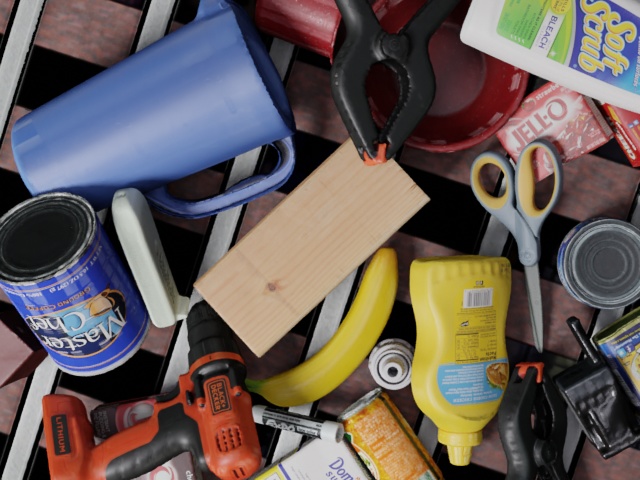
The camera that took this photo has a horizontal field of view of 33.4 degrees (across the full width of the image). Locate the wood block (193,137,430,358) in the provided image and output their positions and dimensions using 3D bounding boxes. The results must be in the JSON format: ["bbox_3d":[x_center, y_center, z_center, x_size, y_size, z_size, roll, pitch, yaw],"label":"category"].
[{"bbox_3d":[-0.007,0.001,0.977,0.206,0.090,0.091,-43,89,3],"label":"wood block"}]

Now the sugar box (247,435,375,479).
[{"bbox_3d":[-0.032,0.259,1.013,0.176,0.048,0.093,-32,88,2],"label":"sugar box"}]

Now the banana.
[{"bbox_3d":[0.015,0.094,1.001,0.198,0.037,0.069,-43,111,3],"label":"banana"}]

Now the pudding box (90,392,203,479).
[{"bbox_3d":[-0.164,0.207,1.025,0.090,0.039,0.113,-12,90,5],"label":"pudding box"}]

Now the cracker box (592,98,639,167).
[{"bbox_3d":[0.334,-0.190,0.954,0.214,0.072,0.164,-33,89,4],"label":"cracker box"}]

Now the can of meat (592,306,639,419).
[{"bbox_3d":[0.312,0.101,0.973,0.102,0.057,0.084,-32,87,4],"label":"can of meat"}]

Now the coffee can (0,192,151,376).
[{"bbox_3d":[-0.222,0.041,0.953,0.103,0.140,0.103,-8,48,9],"label":"coffee can"}]

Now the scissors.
[{"bbox_3d":[0.178,0.002,0.994,0.096,0.016,0.202,16,113,28],"label":"scissors"}]

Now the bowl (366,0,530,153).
[{"bbox_3d":[0.110,-0.160,0.982,0.162,0.055,0.162,0,92,5],"label":"bowl"}]

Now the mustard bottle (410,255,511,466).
[{"bbox_3d":[0.129,0.111,0.980,0.096,0.058,0.191,-2,93,-31],"label":"mustard bottle"}]

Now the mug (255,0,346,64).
[{"bbox_3d":[-0.003,-0.226,0.980,0.081,0.093,0.117,22,63,9],"label":"mug"}]

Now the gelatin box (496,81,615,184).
[{"bbox_3d":[0.209,-0.102,0.971,0.089,0.030,0.073,-32,90,32],"label":"gelatin box"}]

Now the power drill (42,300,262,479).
[{"bbox_3d":[-0.155,0.151,0.972,0.187,0.057,0.184,-19,51,1],"label":"power drill"}]

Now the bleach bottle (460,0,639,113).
[{"bbox_3d":[0.250,-0.167,0.892,0.251,0.068,0.102,22,101,6],"label":"bleach bottle"}]

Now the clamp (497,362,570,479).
[{"bbox_3d":[0.189,0.200,0.970,0.039,0.120,0.171,-13,87,46],"label":"clamp"}]

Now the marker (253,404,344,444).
[{"bbox_3d":[-0.034,0.169,1.002,0.121,0.020,0.020,8,93,28],"label":"marker"}]

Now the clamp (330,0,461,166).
[{"bbox_3d":[0.048,-0.171,0.912,0.164,0.036,0.210,14,86,-15],"label":"clamp"}]

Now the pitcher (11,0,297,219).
[{"bbox_3d":[-0.147,-0.101,0.976,0.243,0.145,0.149,-24,60,9],"label":"pitcher"}]

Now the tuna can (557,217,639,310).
[{"bbox_3d":[0.264,0.021,0.985,0.086,0.033,0.086,0,92,5],"label":"tuna can"}]

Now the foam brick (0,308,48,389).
[{"bbox_3d":[-0.293,0.101,1.014,0.053,0.078,0.051,44,96,2],"label":"foam brick"}]
